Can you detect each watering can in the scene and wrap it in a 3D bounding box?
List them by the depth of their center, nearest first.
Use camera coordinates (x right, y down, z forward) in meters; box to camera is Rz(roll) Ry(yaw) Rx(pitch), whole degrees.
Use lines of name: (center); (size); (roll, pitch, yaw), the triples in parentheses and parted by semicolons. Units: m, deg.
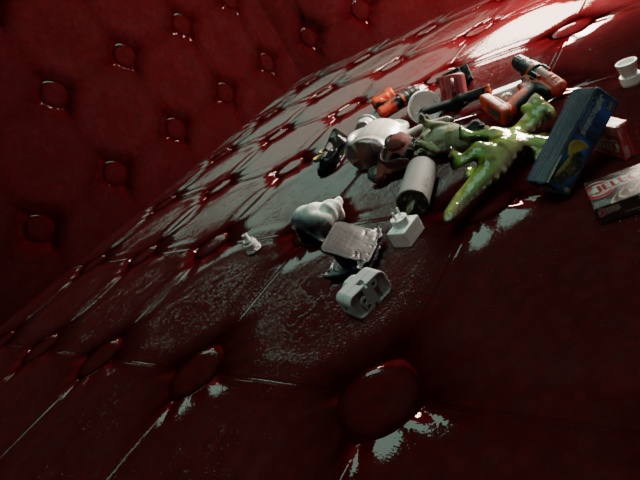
watering can: (0.218, -0.314, 1.590); (0.347, 0.102, 0.229); (0, 39, 36)

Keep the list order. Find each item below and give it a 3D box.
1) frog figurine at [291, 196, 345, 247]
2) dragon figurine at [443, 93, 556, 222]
frog figurine: (0.004, -0.067, 1.339); (0.162, 0.122, 0.136); (-56, 11, -23)
dragon figurine: (0.415, -0.180, 1.093); (0.242, 0.120, 0.420); (-4, 43, 33)
